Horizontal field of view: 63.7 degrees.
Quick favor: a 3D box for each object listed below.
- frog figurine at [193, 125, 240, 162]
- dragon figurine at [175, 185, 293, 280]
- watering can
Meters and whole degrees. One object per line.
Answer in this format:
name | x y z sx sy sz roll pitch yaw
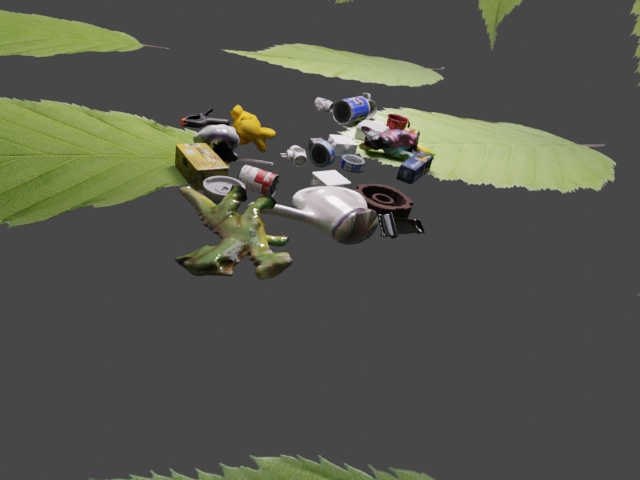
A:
frog figurine | -0.328 -0.324 1.614 0.138 0.120 0.163 -16 49 -11
dragon figurine | -0.226 -0.012 1.163 0.412 0.119 0.247 17 37 23
watering can | 0.004 -0.067 1.324 0.350 0.102 0.227 -16 41 -40
